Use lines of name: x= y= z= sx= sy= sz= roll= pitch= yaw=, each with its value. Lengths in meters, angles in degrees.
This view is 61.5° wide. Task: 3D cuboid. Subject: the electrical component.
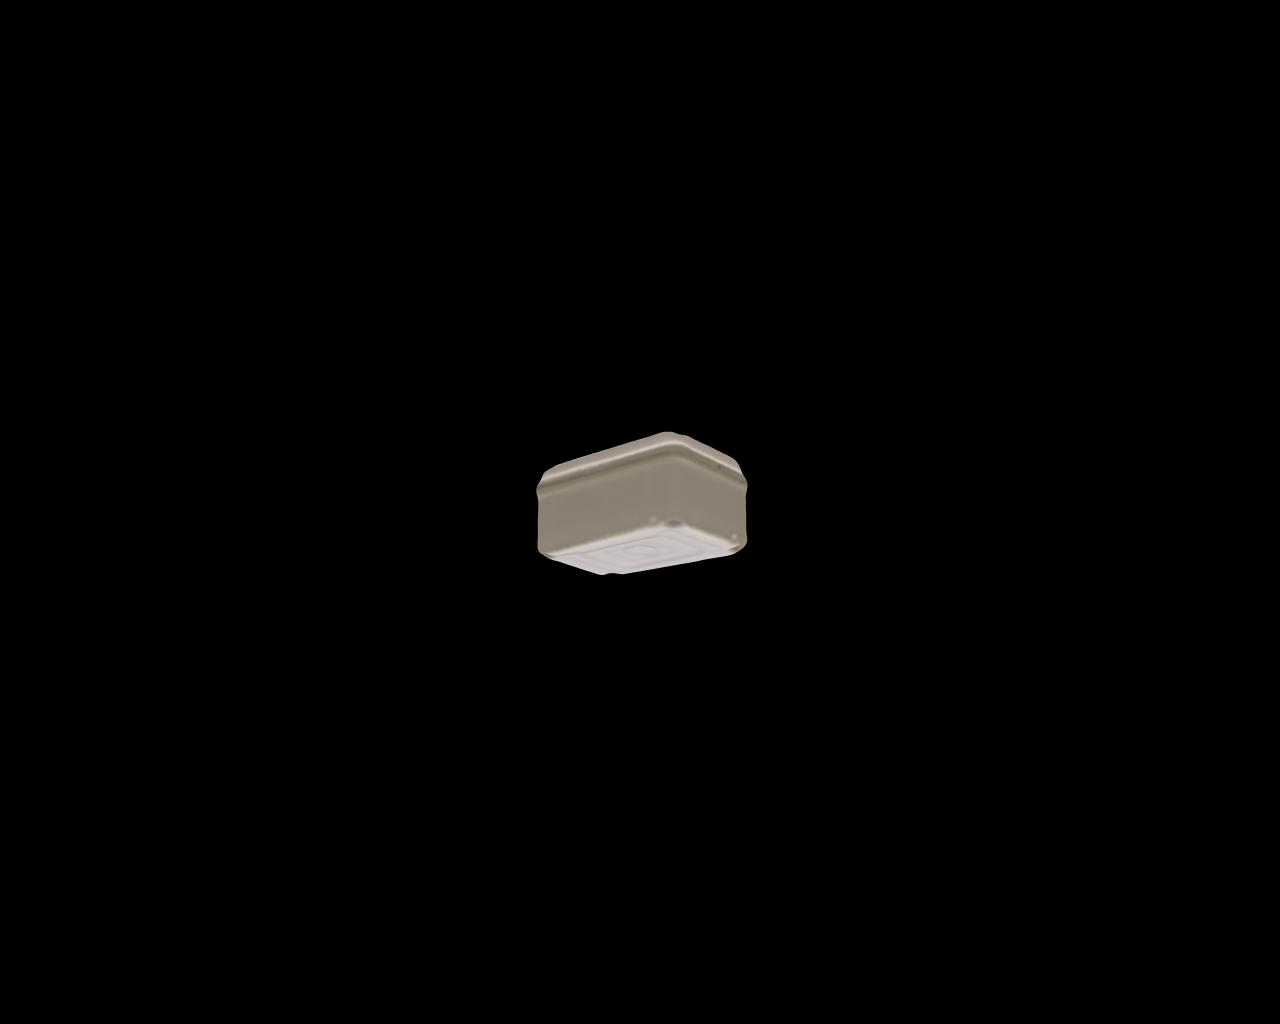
electrical component: x=0.001 y=-0.003 z=0.650 sx=0.113 sy=0.057 sz=0.078 roll=-13 pitch=-22 yaw=36
